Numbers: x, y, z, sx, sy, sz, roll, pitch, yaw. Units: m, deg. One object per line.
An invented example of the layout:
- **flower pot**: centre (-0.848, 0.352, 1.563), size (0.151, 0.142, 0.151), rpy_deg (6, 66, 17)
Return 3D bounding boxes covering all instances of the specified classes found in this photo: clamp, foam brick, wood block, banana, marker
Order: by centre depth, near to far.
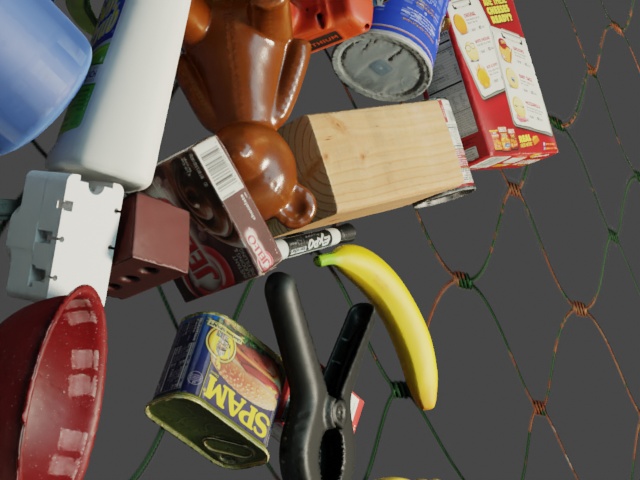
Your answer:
- **foam brick**: centre (-0.139, 0.006, 0.783), size (0.052, 0.078, 0.051), rpy_deg (21, 58, -42)
- **clamp**: centre (0.005, 0.135, 0.866), size (0.164, 0.036, 0.210), rpy_deg (10, 77, -60)
- **marker**: centre (-0.006, 0.001, 0.979), size (0.120, 0.020, 0.020), rpy_deg (-14, 85, -50)
- **wood block**: centre (0.035, -0.069, 0.999), size (0.205, 0.091, 0.090), rpy_deg (-15, 86, -50)
- **banana**: centre (0.064, 0.072, 1.020), size (0.069, 0.037, 0.197), rpy_deg (-47, 110, -28)

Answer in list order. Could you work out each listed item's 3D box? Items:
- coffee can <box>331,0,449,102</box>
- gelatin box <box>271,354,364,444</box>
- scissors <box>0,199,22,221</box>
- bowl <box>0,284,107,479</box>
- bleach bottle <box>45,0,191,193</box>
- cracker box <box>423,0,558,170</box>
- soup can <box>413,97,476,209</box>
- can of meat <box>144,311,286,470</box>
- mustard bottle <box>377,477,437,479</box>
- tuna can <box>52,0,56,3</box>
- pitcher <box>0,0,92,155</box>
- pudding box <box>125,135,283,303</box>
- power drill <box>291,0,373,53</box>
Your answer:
- **coffee can**: centre (0.077, -0.228, 1.093), size (0.102, 0.103, 0.140), rpy_deg (37, 55, -33)
- **gelatin box**: centre (-0.008, 0.147, 0.910), size (0.089, 0.030, 0.073), rpy_deg (44, 48, -28)
- **scissors**: centre (-0.261, -0.037, 0.712), size (0.201, 0.016, 0.096), rpy_deg (-25, 94, -50)
- **bowl**: centre (-0.184, 0.104, 0.673), size (0.162, 0.055, 0.162), rpy_deg (9, 89, -85)
- **bleach bottle**: centre (-0.131, -0.163, 0.782), size (0.068, 0.103, 0.251), rpy_deg (17, 82, -26)
- **cracker box**: centre (0.181, -0.188, 1.228), size (0.163, 0.072, 0.214), rpy_deg (-9, 80, -51)
- **soup can**: centre (0.116, -0.091, 1.117), size (0.068, 0.069, 0.102), rpy_deg (-10, 82, -50)
- **can of meat**: centre (-0.076, 0.116, 0.826), size (0.102, 0.058, 0.084), rpy_deg (42, 44, -30)
- **mustard bottle**: centre (0.056, 0.259, 0.913), size (0.191, 0.058, 0.096), rpy_deg (-30, 99, -49)
- **tuna can**: centre (-0.220, -0.207, 0.773), size (0.086, 0.086, 0.033), rpy_deg (51, 45, -21)
- **pitcher**: centre (-0.258, -0.175, 0.680), size (0.242, 0.149, 0.145), rpy_deg (45, 38, -32)
- **pudding box**: centre (-0.093, -0.015, 0.834), size (0.039, 0.090, 0.113), rpy_deg (-35, 101, -51)
- **power drill**: centre (-0.032, -0.224, 0.931), size (0.187, 0.185, 0.057), rpy_deg (15, 67, -55)
